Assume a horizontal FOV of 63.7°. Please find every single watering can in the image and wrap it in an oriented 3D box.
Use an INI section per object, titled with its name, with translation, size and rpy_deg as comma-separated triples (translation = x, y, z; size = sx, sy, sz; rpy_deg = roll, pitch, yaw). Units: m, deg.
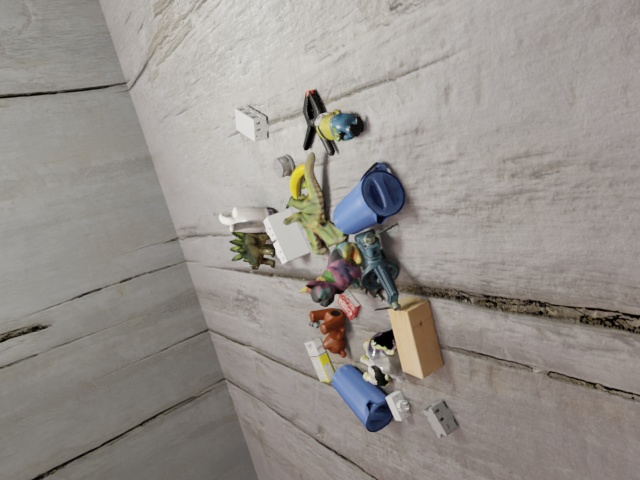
[watering can]
translation = -0.282, -0.073, 2.042
size = 0.351, 0.224, 0.103
rpy_deg = -139, 52, -69

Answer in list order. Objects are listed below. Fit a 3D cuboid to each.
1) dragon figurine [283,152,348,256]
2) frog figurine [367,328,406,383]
[dragon figurine]
translation = 0.005, -0.088, 1.747
size = 0.244, 0.124, 0.401
rpy_deg = 39, 144, 15
[frog figurine]
translation = 0.217, 0.375, 1.635
size = 0.140, 0.122, 0.156
rpy_deg = -96, -7, -60
